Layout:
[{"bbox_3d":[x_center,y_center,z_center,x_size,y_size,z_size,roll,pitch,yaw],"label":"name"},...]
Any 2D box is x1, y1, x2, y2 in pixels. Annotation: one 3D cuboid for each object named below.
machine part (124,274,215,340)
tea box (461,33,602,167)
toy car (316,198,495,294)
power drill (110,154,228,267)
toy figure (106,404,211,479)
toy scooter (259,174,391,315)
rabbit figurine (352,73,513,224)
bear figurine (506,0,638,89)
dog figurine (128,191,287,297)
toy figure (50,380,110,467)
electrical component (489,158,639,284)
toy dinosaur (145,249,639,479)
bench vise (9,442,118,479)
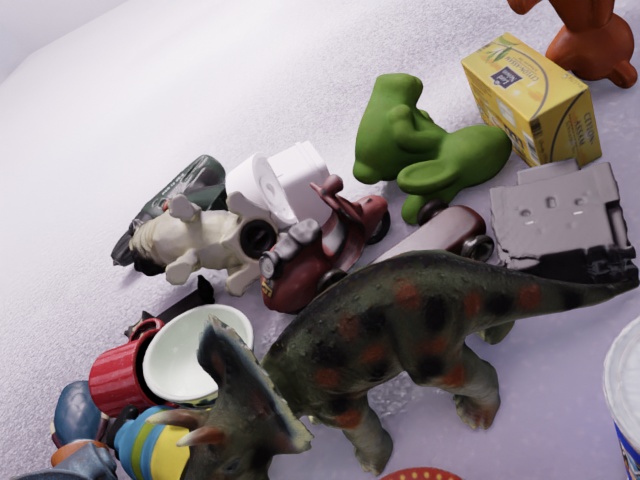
[{"bbox_3d":[-0.199,0.103,0.709,0.139,0.039,0.084,-38,31,-1],"label":"machine part"},{"bbox_3d":[0.234,-0.153,0.608,0.068,0.098,0.170,-29,41,10],"label":"tea box"},{"bbox_3d":[0.086,0.033,0.560,0.202,0.053,0.089,-36,49,-7],"label":"toy car"},{"bbox_3d":[-0.198,-0.036,0.826,0.207,0.085,0.232,2,49,47],"label":"power drill"},{"bbox_3d":[-0.130,0.210,0.518,0.180,0.082,0.089,-2,60,29],"label":"toy figure"},{"bbox_3d":[-0.001,-0.002,0.589,0.184,0.135,0.075,-41,59,-8],"label":"toy scooter"},{"bbox_3d":[0.129,-0.106,0.626,0.170,0.121,0.159,16,64,27],"label":"rabbit figurine"},{"bbox_3d":[0.271,-0.244,0.596,0.132,0.195,0.120,-23,44,12],"label":"bear figurine"},{"bbox_3d":[-0.149,0.003,0.697,0.191,0.172,0.121,-1,76,62],"label":"dog figurine"},{"bbox_3d":[-0.272,0.233,0.615,0.064,0.057,0.155,-36,43,9],"label":"toy figure"},{"bbox_3d":[0.224,-0.016,0.509,0.115,0.058,0.134,-12,44,23],"label":"electrical component"},{"bbox_3d":[0.051,0.079,0.430,0.405,0.192,0.131,-34,41,4],"label":"toy dinosaur"},{"bbox_3d":[-0.266,0.273,0.439,0.224,0.128,0.241,-23,14,-25],"label":"bench vise"}]
